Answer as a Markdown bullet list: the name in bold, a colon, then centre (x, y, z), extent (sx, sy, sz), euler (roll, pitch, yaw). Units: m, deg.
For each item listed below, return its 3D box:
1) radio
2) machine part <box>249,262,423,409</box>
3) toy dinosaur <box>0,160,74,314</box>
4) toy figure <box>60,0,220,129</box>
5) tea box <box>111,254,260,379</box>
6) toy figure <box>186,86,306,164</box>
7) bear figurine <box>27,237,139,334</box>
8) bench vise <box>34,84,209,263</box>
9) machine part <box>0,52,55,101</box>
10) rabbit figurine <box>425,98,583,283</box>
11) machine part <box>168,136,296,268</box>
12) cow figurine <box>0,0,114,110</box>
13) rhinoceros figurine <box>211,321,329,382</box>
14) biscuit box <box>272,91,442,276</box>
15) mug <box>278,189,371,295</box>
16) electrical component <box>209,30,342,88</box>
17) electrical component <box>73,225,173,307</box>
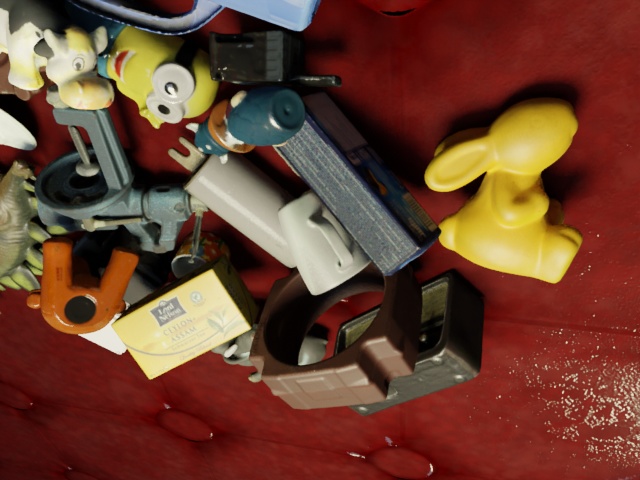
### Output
- **radio**: centre (0.113, 0.150, 0.746), extent (0.073, 0.131, 0.229), euler (37, 133, -20)
- **machine part**: centre (0.023, 0.107, 0.684), extent (0.201, 0.201, 0.087), euler (-16, 130, 29)
- **toy dinosaur**: centre (-0.498, 0.006, 0.829), extent (0.198, 0.105, 0.471), euler (37, 137, -22)
- **toy figure**: centre (-0.187, -0.195, 0.551), extent (0.180, 0.089, 0.082), euler (34, 154, -2)
- **tea box**: centre (-0.179, 0.103, 0.727), extent (0.170, 0.068, 0.098), euler (-29, 102, 14)
- **toy figure**: centre (-0.077, -0.116, 0.548), extent (0.155, 0.058, 0.064), euler (-1, 113, 49)
- **bear figurine**: centre (-0.333, 0.057, 0.744), extent (0.120, 0.131, 0.196), euler (12, -178, -28)
- **bench vise**: centre (-0.254, -0.080, 0.657), extent (0.224, 0.129, 0.240), euler (7, 138, 8)
- **machine part**: centre (-0.364, -0.238, 0.584), extent (0.179, 0.056, 0.179), euler (10, 134, 10)
- **rabbit figurine**: centre (0.194, -0.064, 0.551), extent (0.163, 0.122, 0.173), euler (18, 122, 14)
- **machine part**: centre (-0.078, -0.043, 0.662), extent (0.243, 0.079, 0.079), euler (38, 132, -18)
- **cow figurine**: centre (-0.249, -0.187, 0.488), extent (0.167, 0.068, 0.098), euler (30, 121, 16)
- **rhinoceros figurine**: centre (-0.079, 0.164, 0.825), extent (0.190, 0.073, 0.112), euler (12, 140, -26)
- **biscuit box**: centre (0.036, -0.060, 0.566), extent (0.202, 0.059, 0.063), euler (51, 131, 6)
- **mug**: centre (-0.001, -0.002, 0.602), extent (0.081, 0.109, 0.107), euler (-33, 92, -6)
- **electrical component**: centre (-0.040, -0.172, 0.519), extent (0.119, 0.075, 0.047), euler (5, 103, 18)
- **electrical component**: centre (-0.307, 0.035, 0.825), extent (0.134, 0.058, 0.115), euler (39, 130, -20)
